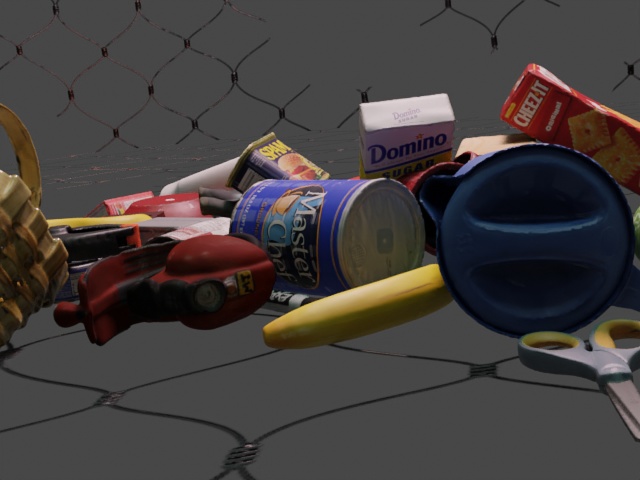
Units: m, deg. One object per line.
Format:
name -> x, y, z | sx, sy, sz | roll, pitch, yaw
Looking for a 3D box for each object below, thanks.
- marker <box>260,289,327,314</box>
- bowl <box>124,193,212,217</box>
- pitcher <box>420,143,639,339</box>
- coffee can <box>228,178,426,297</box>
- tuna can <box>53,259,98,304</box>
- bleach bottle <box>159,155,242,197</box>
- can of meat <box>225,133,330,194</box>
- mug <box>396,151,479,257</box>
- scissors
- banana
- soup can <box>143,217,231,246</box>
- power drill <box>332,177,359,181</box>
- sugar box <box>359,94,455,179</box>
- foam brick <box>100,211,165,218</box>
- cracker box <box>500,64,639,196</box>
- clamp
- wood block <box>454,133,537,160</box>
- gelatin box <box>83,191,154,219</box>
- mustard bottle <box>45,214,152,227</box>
marker -> -0.030, 0.051, 0.880 | 0.020, 0.020, 0.121 | -13, 12, -36
bowl -> -0.183, -0.023, 1.311 | 0.162, 0.055, 0.162 | -6, 10, 1
pitcher -> 0.162, -0.006, 0.825 | 0.145, 0.149, 0.242 | -20, 5, 7
coffee can -> 0.005, -0.002, 0.918 | 0.141, 0.103, 0.102 | 3, 13, 45
tuna can -> -0.249, 0.037, 1.058 | 0.086, 0.034, 0.086 | -6, 10, 1
bleach bottle -> -0.146, -0.068, 1.466 | 0.251, 0.068, 0.102 | -11, -3, 44
can of meat -> -0.043, -0.065, 1.158 | 0.084, 0.057, 0.102 | 34, 21, 5
mug -> 0.119, -0.039, 1.058 | 0.093, 0.117, 0.082 | 34, -9, -17
scissors -> 0.151, 0.079, 0.615 | 0.096, 0.016, 0.201 | -4, 10, 23
banana -> 0.046, 0.050, 0.804 | 0.197, 0.037, 0.070 | -14, -7, -46
soup can -> -0.110, 0.020, 0.969 | 0.069, 0.068, 0.102 | -1, 11, 29
power drill -> 0.071, -0.064, 1.378 | 0.185, 0.057, 0.187 | 2, 12, 41
sugar box -> 0.089, -0.072, 1.122 | 0.093, 0.176, 0.048 | -8, 54, -3
foam brick -> -0.216, -0.001, 1.210 | 0.078, 0.051, 0.053 | -4, 10, 12
cracker box -> 0.317, -0.123, 1.226 | 0.214, 0.072, 0.164 | 30, 15, 4
clamp -> -0.257, 0.003, 1.041 | 0.171, 0.039, 0.120 | -4, 16, -1
wood block -> 0.201, -0.064, 1.192 | 0.090, 0.091, 0.206 | -5, 10, 11
gelatin box -> -0.263, -0.029, 1.386 | 0.073, 0.030, 0.089 | -14, -11, -41
mustard bottle -> -0.232, 0.005, 1.137 | 0.192, 0.058, 0.096 | -4, -18, 10
